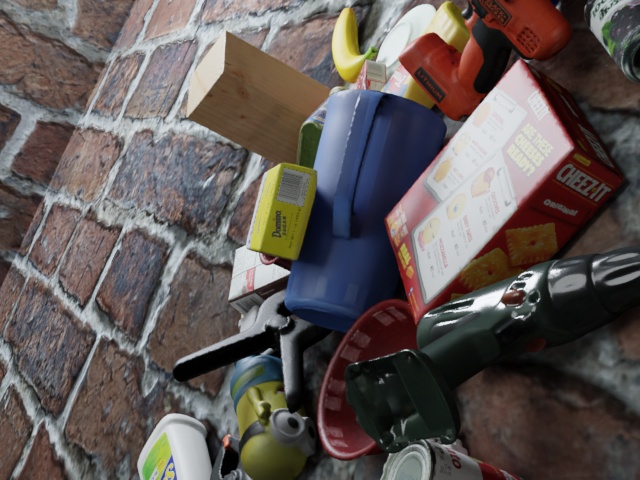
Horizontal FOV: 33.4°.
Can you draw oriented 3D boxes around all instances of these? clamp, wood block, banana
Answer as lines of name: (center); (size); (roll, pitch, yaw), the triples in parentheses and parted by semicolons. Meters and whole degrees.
clamp: (-0.096, 0.288, 1.195); (0.120, 0.039, 0.171); (-42, 24, 4)
clamp: (-0.037, 0.108, 1.167); (0.165, 0.036, 0.209); (16, 43, 37)
wood block: (-0.057, -0.164, 1.358); (0.090, 0.205, 0.091); (-45, 31, 35)
banana: (0.045, -0.257, 1.449); (0.070, 0.037, 0.198); (-55, 25, 18)

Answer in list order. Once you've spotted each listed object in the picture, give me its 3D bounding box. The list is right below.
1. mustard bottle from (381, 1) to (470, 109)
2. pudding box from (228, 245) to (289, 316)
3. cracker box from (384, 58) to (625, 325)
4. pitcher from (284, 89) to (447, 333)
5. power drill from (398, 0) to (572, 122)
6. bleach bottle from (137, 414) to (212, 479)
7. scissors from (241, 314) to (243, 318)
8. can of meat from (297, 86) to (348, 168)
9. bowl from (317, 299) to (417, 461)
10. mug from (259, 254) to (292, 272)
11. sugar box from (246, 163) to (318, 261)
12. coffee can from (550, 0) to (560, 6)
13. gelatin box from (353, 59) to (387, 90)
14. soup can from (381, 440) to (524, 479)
mustard bottle: (0.109, -0.176, 1.220); (0.192, 0.058, 0.096); (-53, 21, 25)
pudding box: (-0.061, 0.035, 1.350); (0.114, 0.039, 0.090); (-23, 42, 30)
cracker box: (0.159, -0.033, 0.971); (0.214, 0.072, 0.164); (-51, 28, 25)
pitcher: (0.041, -0.032, 1.123); (0.145, 0.149, 0.243); (-7, 64, 55)
power drill: (0.143, -0.216, 1.049); (0.057, 0.184, 0.188); (-34, -10, -26)
bleach bottle: (-0.157, 0.318, 1.270); (0.103, 0.068, 0.251); (-58, 28, 12)
scissors: (-0.064, 0.026, 1.419); (0.096, 0.016, 0.201); (-23, 47, 53)
can of meat: (0.015, -0.117, 1.267); (0.083, 0.057, 0.102); (-50, -25, -43)
bowl: (0.065, 0.139, 1.008); (0.162, 0.055, 0.162); (-45, 30, 36)
mug: (-0.008, 0.002, 1.252); (0.117, 0.081, 0.093); (-11, 57, 61)
sugar box: (-0.044, -0.028, 1.126); (0.176, 0.048, 0.093); (-179, 103, -79)
coffee can: (0.213, -0.293, 1.024); (0.140, 0.102, 0.102); (120, 165, -64)
gelatin box: (0.057, -0.167, 1.324); (0.073, 0.030, 0.089); (116, 162, -47)
soup can: (0.104, 0.198, 0.818); (0.069, 0.102, 0.068); (-46, 30, 36)
